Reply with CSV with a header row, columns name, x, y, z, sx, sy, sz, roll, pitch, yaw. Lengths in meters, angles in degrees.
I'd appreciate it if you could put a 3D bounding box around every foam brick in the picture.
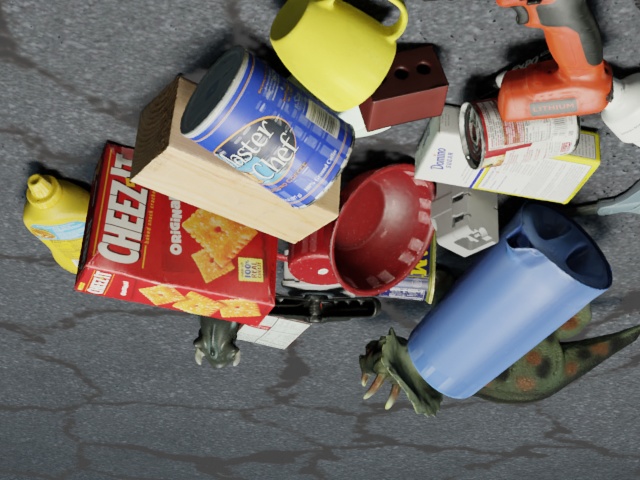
name,x,y,z,sx,sy,sz,roll,pitch,yaw
foam brick,0.076,-0.145,1.020,0.078,0.053,0.051,-14,154,-8

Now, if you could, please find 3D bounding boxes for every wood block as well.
name,x,y,z,sx,sy,sz,roll,pitch,yaw
wood block,-0.086,-0.081,1.137,0.205,0.091,0.090,21,147,-29

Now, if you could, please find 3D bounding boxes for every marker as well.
name,x,y,z,sx,sy,sz,roll,pitch,yaw
marker,0.200,-0.164,1.026,0.121,0.020,0.020,-23,142,39

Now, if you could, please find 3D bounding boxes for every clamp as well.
name,x,y,z,sx,sy,sz,roll,pitch,yaw
clamp,-0.016,0.086,1.350,0.164,0.036,0.210,3,174,-4

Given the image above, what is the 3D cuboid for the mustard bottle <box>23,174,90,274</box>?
name,x,y,z,sx,sy,sz,roll,pitch,yaw
mustard bottle,-0.306,-0.023,1.302,0.096,0.058,0.191,-3,151,13

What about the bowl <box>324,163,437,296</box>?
name,x,y,z,sx,sy,sz,roll,pitch,yaw
bowl,0.058,-0.020,1.213,0.055,0.162,0.162,31,175,44

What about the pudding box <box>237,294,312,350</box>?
name,x,y,z,sx,sy,sz,roll,pitch,yaw
pudding box,-0.070,0.118,1.551,0.090,0.039,0.114,13,152,-19

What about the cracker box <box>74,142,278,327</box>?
name,x,y,z,sx,sy,sz,roll,pitch,yaw
cracker box,-0.154,-0.006,1.206,0.213,0.164,0.072,14,148,-18

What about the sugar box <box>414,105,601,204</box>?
name,x,y,z,sx,sy,sz,roll,pitch,yaw
sugar box,0.197,-0.090,1.135,0.176,0.048,0.093,12,150,-7

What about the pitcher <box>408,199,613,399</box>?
name,x,y,z,sx,sy,sz,roll,pitch,yaw
pitcher,0.222,0.080,1.259,0.149,0.144,0.243,39,122,-3

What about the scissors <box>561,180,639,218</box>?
name,x,y,z,sx,sy,sz,roll,pitch,yaw
scissors,0.336,-0.048,1.225,0.202,0.016,0.096,-2,150,10

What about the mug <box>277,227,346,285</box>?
name,x,y,z,sx,sy,sz,roll,pitch,yaw
mug,-0.008,0.002,1.286,0.117,0.081,0.093,4,151,-1

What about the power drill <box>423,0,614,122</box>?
name,x,y,z,sx,sy,sz,roll,pitch,yaw
power drill,0.179,-0.186,0.930,0.185,0.057,0.187,-3,143,18

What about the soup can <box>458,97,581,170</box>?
name,x,y,z,sx,sy,sz,roll,pitch,yaw
soup can,0.196,-0.110,1.051,0.102,0.068,0.068,-10,152,-8

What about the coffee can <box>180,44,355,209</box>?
name,x,y,z,sx,sy,sz,roll,pitch,yaw
coffee can,-0.051,-0.109,1.043,0.140,0.102,0.103,33,141,-24

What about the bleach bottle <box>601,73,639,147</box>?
name,x,y,z,sx,sy,sz,roll,pitch,yaw
bleach bottle,0.381,-0.112,1.057,0.250,0.068,0.103,18,149,-21

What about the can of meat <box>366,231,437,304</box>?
name,x,y,z,sx,sy,sz,roll,pitch,yaw
can of meat,0.097,0.022,1.294,0.084,0.102,0.057,5,153,2
